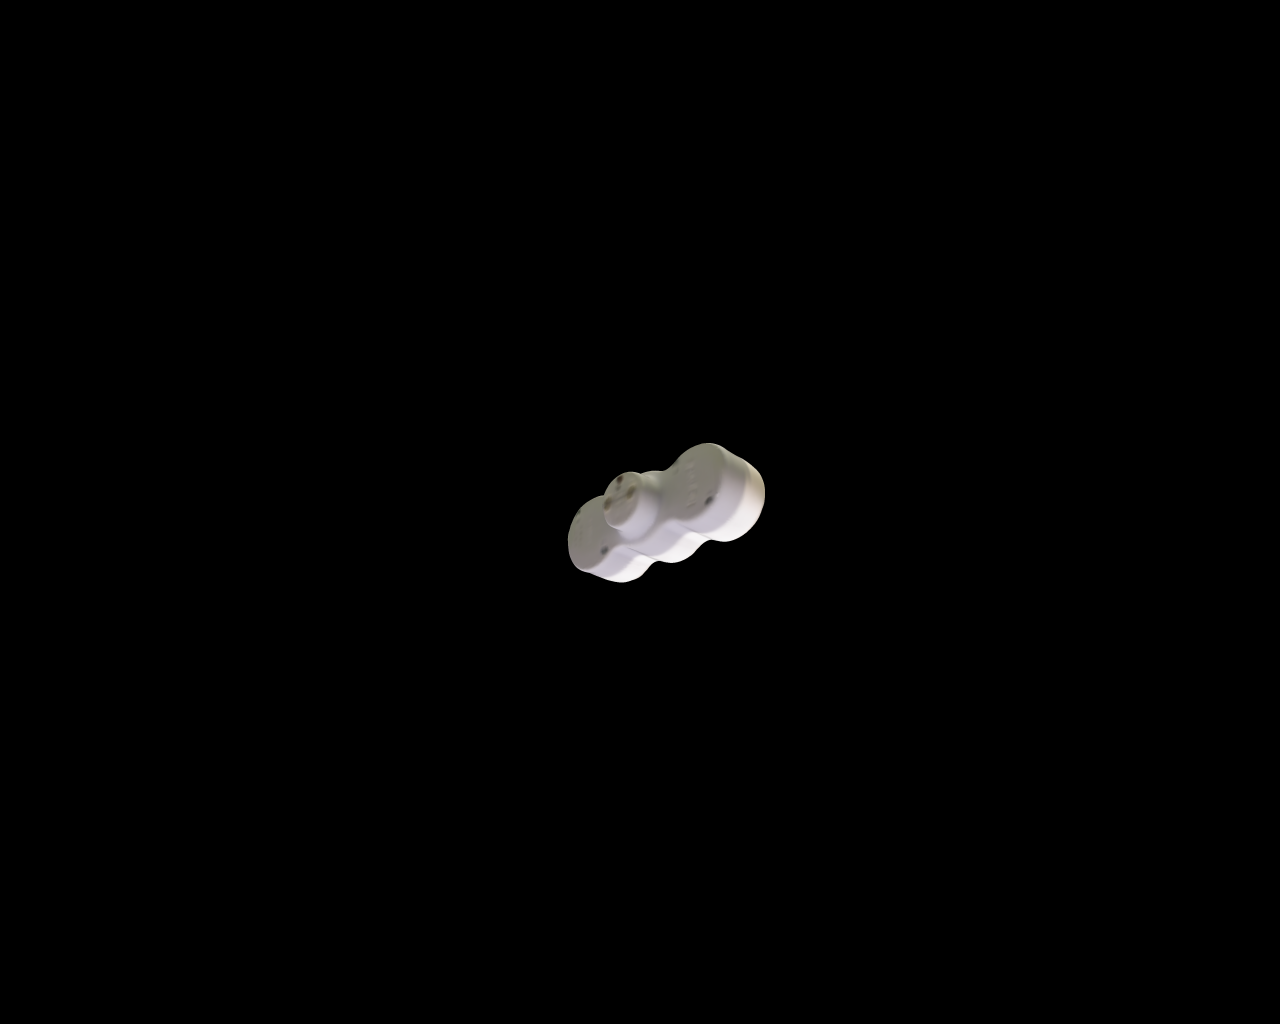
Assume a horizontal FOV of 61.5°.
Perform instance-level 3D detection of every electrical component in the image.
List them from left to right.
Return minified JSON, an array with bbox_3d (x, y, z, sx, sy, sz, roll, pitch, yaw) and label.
[{"bbox_3d":[0.001,-0.003,0.650,0.138,0.052,0.073,-25,-37,38],"label":"electrical component"}]
